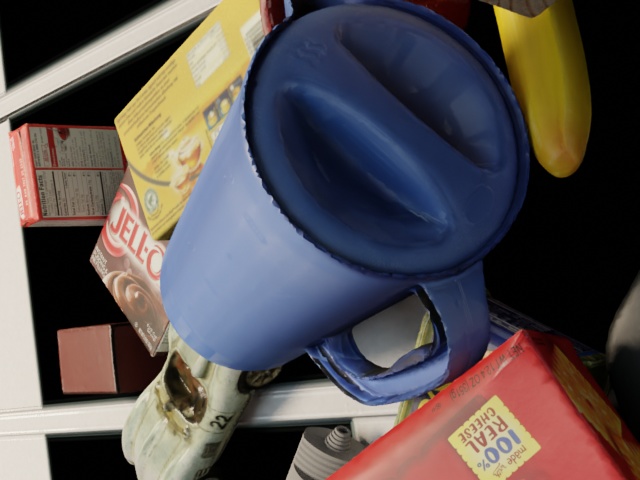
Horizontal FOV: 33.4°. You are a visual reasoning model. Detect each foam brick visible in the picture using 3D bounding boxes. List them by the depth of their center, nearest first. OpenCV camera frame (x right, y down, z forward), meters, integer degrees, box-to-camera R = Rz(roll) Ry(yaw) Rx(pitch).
[{"bbox_3d":[-0.155,0.088,0.804,0.078,0.052,0.051,-9,86,47],"label":"foam brick"}]

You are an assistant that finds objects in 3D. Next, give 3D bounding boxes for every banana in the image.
[{"bbox_3d":[0.098,-0.119,0.514,0.037,0.069,0.198,-18,76,28],"label":"banana"}]

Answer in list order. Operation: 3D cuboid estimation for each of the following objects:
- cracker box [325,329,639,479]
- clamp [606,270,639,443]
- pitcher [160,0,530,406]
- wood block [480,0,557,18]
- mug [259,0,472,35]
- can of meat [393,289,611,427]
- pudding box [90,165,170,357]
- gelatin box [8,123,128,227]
[{"bbox_3d":[0.089,0.170,0.442,0.164,0.072,0.214,-40,63,19],"label":"cracker box"},{"bbox_3d":[0.179,0.089,0.463,0.165,0.036,0.210,7,94,43],"label":"clamp"},{"bbox_3d":[-0.004,0.001,0.549,0.243,0.145,0.149,-45,23,62],"label":"pitcher"},{"bbox_3d":[0.056,-0.208,0.451,0.090,0.090,0.206,-39,64,34],"label":"wood block"},{"bbox_3d":[0.034,-0.135,0.568,0.117,0.081,0.093,-39,65,44],"label":"mug"},{"bbox_3d":[0.092,0.086,0.543,0.084,0.057,0.102,28,112,39],"label":"can of meat"},{"bbox_3d":[-0.116,0.013,0.768,0.114,0.039,0.090,48,124,34],"label":"pudding box"},{"bbox_3d":[-0.185,-0.048,0.801,0.030,0.089,0.073,-17,80,46],"label":"gelatin box"}]
